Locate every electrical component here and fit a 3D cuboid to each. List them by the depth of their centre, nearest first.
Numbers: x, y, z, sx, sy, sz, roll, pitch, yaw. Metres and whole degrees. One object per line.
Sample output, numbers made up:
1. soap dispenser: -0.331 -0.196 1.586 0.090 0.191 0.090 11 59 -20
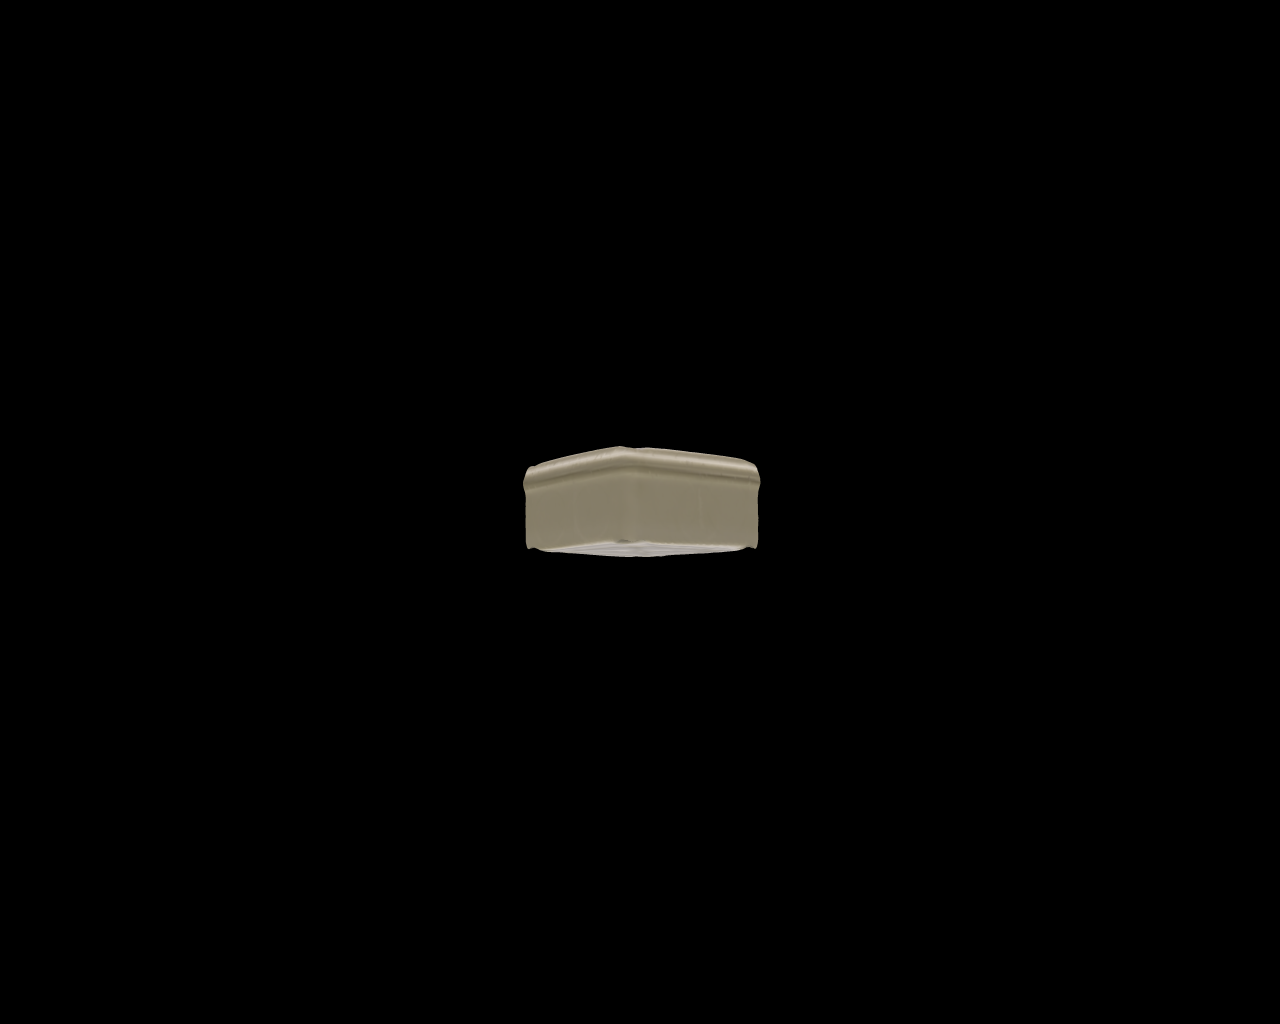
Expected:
1. electrical component: 0.001 -0.003 0.650 0.109 0.056 0.108 5 -8 -40
